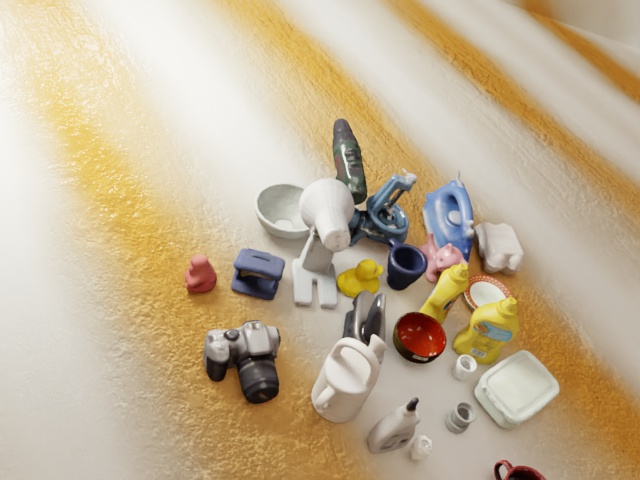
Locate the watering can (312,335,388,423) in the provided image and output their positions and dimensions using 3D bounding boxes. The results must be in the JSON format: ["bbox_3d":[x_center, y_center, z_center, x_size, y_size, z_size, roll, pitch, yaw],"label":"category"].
[{"bbox_3d":[0.056,0.238,1.041,0.101,0.194,0.173,22,46,4],"label":"watering can"}]

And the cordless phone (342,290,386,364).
[{"bbox_3d":[0.110,0.148,1.148,0.094,0.185,0.147,12,46,-6],"label":"cordless phone"}]

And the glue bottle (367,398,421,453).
[{"bbox_3d":[0.141,0.321,1.006,0.078,0.173,0.037,-3,49,-20],"label":"glue bottle"}]

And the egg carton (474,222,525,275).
[{"bbox_3d":[0.454,0.020,1.458,0.107,0.069,0.150,4,47,-14],"label":"egg carton"}]

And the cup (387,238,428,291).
[{"bbox_3d":[0.182,0.062,1.314,0.092,0.095,0.117,-17,55,-30],"label":"cup"}]

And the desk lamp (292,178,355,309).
[{"bbox_3d":[0.011,0.004,1.230,0.118,0.213,0.203,5,47,-13],"label":"desk lamp"}]

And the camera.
[{"bbox_3d":[-0.134,0.226,1.057,0.143,0.101,0.136,-4,50,-21],"label":"camera"}]

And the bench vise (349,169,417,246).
[{"bbox_3d":[0.131,-0.067,1.330,0.208,0.220,0.121,-10,52,-25],"label":"bench vise"}]

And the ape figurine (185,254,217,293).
[{"bbox_3d":[-0.248,0.063,1.177,0.076,0.092,0.078,25,46,6],"label":"ape figurine"}]

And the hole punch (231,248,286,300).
[{"bbox_3d":[-0.131,0.059,1.220,0.108,0.091,0.101,15,46,-3],"label":"hole punch"}]

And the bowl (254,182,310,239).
[{"bbox_3d":[-0.077,-0.057,1.355,0.167,0.075,0.167,9,46,-9],"label":"bowl"}]

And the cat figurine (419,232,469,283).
[{"bbox_3d":[0.288,0.037,1.355,0.067,0.118,0.127,-14,54,-28],"label":"cat figurine"}]

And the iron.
[{"bbox_3d":[0.346,-0.047,1.435,0.119,0.141,0.258,5,47,-13],"label":"iron"}]

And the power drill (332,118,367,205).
[{"bbox_3d":[0.050,-0.149,1.388,0.076,0.208,0.229,-1,49,-18],"label":"power drill"}]

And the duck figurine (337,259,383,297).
[{"bbox_3d":[0.093,0.078,1.277,0.105,0.086,0.077,-1,49,-19],"label":"duck figurine"}]
